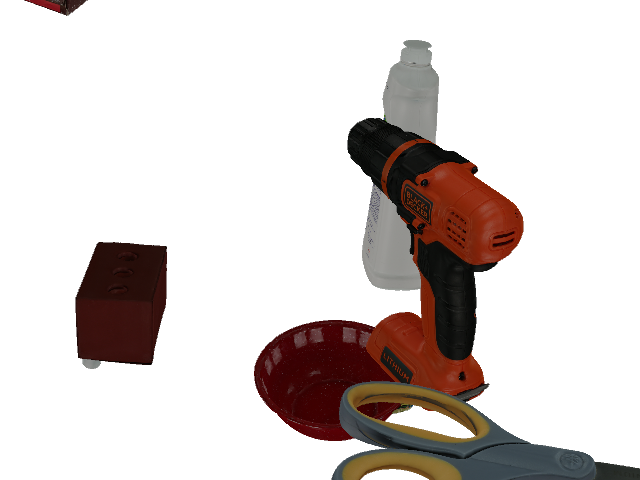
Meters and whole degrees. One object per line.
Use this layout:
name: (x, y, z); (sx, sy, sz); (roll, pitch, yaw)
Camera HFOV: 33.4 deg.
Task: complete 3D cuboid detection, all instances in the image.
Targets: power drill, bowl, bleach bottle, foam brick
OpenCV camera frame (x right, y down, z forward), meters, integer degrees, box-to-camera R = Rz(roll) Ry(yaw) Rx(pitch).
power drill: (0.073, 0.017, 0.792); (0.057, 0.188, 0.185); (-15, 34, -23)
bowl: (0.015, 0.152, 1.086); (0.162, 0.055, 0.162); (-1, 35, 1)
bleach bottle: (0.088, -0.080, 1.109); (0.068, 0.251, 0.102); (1, 27, -8)
foam brick: (-0.138, 0.043, 0.749); (0.053, 0.051, 0.078); (4, 29, -3)

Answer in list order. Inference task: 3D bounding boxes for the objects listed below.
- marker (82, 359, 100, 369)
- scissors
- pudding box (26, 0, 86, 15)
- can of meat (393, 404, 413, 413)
marker: (-0.228, 0.082, 1.092); (0.020, 0.121, 0.020); (11, 35, -8)
scissors: (0.092, 0.107, 0.449); (0.202, 0.016, 0.096); (16, 33, 24)
pudding box: (-0.202, -0.218, 0.800); (0.090, 0.039, 0.113); (20, 38, 7)
can of meat: (0.075, 0.175, 1.360); (0.102, 0.084, 0.057); (-5, 26, -21)
